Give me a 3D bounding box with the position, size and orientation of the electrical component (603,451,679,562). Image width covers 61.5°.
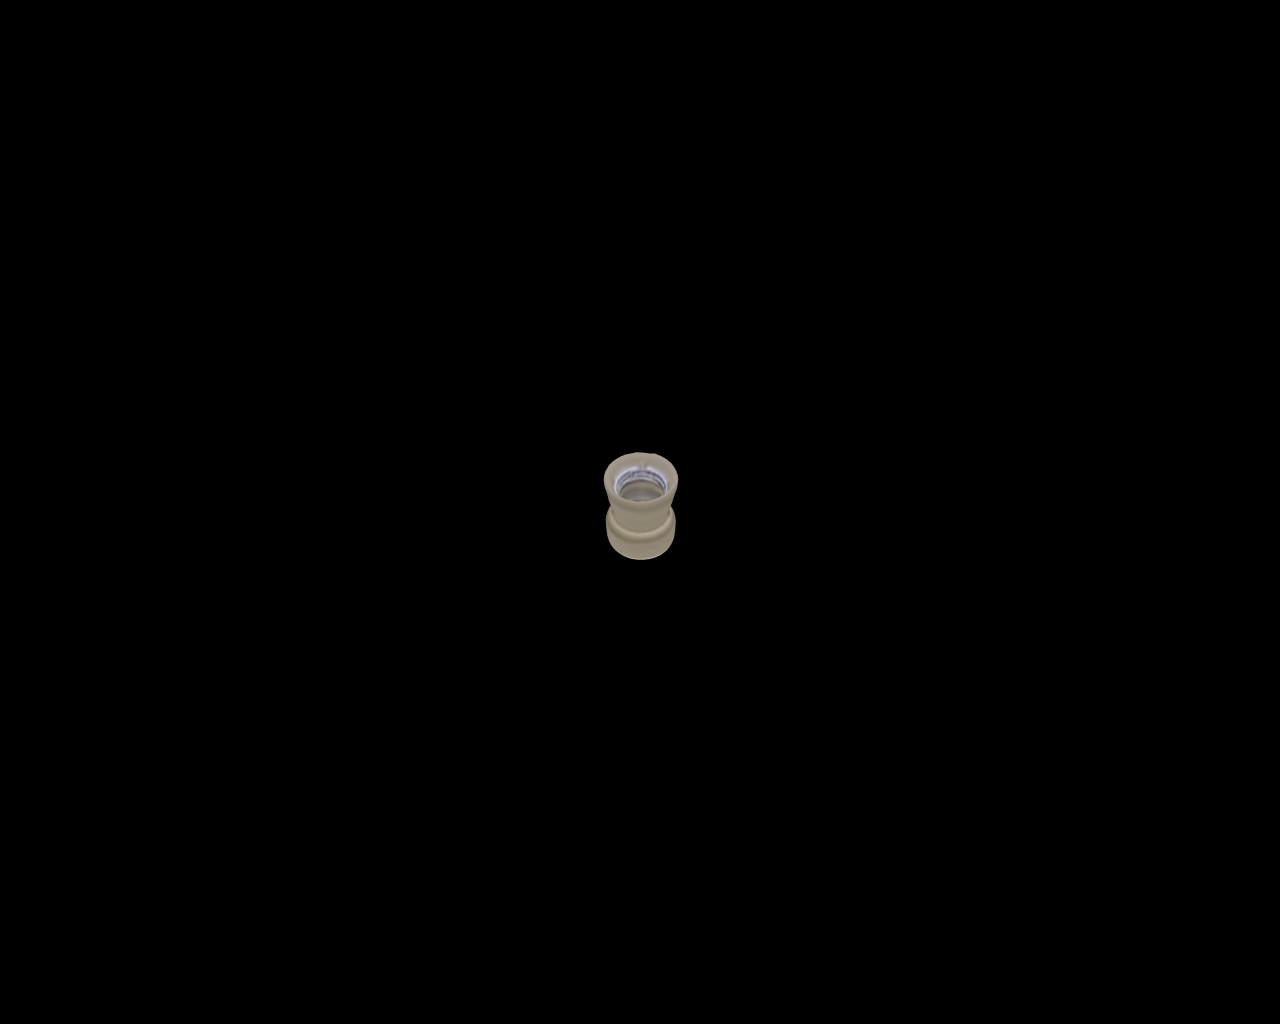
[{"bbox_3d":[0.001,-0.003,0.650,0.045,0.045,0.055,0,-43,0],"label":"electrical component"}]
